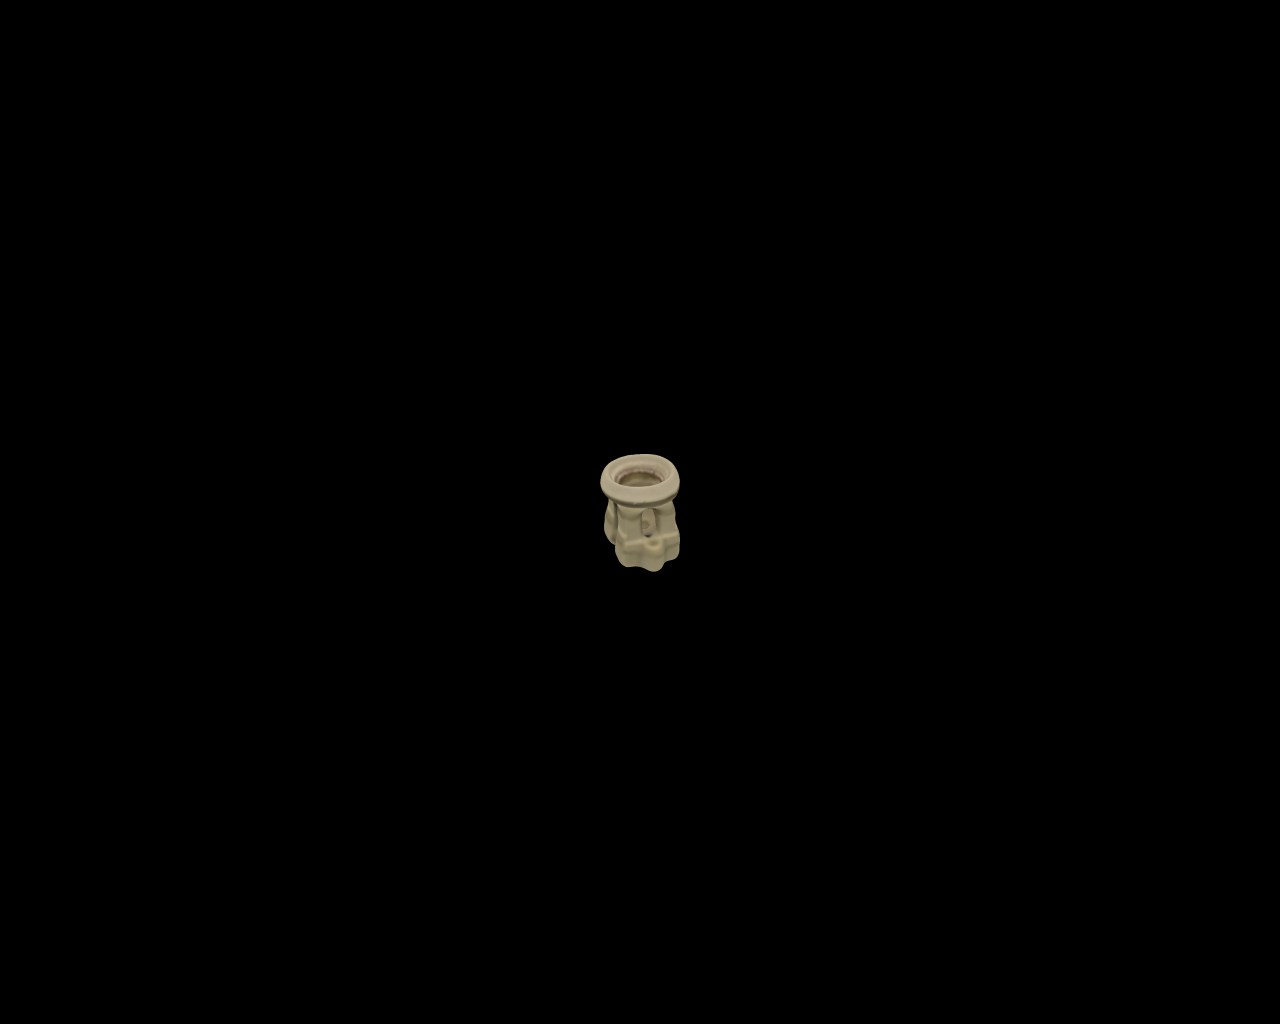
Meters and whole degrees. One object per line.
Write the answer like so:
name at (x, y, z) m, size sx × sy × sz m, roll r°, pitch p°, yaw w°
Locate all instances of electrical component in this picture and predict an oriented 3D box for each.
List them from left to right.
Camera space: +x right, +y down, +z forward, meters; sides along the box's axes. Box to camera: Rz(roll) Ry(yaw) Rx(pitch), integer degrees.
electrical component at (0.001, -0.003, 0.650) m, size 0.048 × 0.055 × 0.066 m, roll -10°, pitch 35°, yaw -15°
